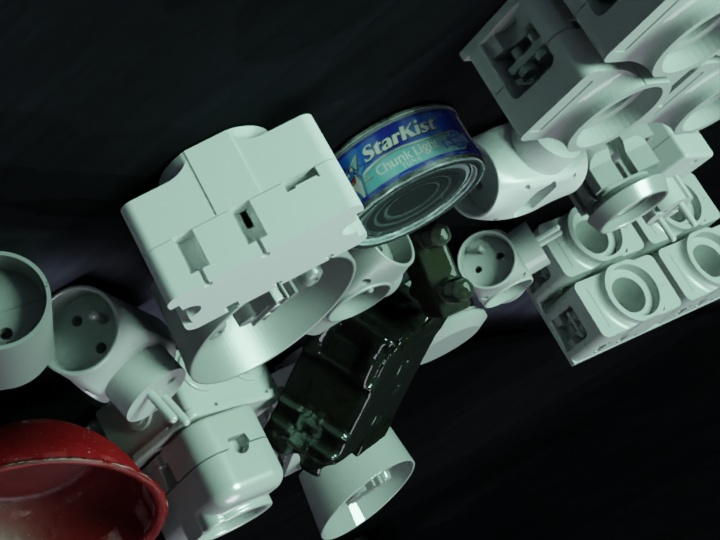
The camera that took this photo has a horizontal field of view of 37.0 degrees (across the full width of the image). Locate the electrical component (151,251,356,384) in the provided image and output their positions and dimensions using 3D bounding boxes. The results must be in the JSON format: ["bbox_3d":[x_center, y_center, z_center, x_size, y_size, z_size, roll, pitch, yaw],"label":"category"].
[{"bbox_3d":[-0.052,0.009,0.535,0.099,0.064,0.099,-31,176,-3],"label":"electrical component"}]

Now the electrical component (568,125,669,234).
[{"bbox_3d":[0.166,-0.061,0.710,0.078,0.057,0.058,-25,163,-15],"label":"electrical component"}]

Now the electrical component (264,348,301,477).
[{"bbox_3d":[-0.032,0.109,0.886,0.089,0.061,0.150,-24,163,-17],"label":"electrical component"}]

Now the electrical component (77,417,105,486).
[{"bbox_3d":[-0.177,0.132,0.728,0.047,0.055,0.055,-43,159,29],"label":"electrical component"}]

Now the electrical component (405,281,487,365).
[{"bbox_3d":[0.053,0.037,0.830,0.080,0.051,0.080,-26,164,-8],"label":"electrical component"}]

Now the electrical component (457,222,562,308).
[{"bbox_3d":[0.116,-0.010,0.805,0.079,0.044,0.077,-31,164,8],"label":"electrical component"}]

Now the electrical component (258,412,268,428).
[{"bbox_3d":[-0.117,0.132,0.817,0.095,0.059,0.053,-23,163,-20],"label":"electrical component"}]

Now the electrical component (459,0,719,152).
[{"bbox_3d":[0.153,-0.117,0.514,0.186,0.060,0.105,-13,158,-43],"label":"electrical component"}]

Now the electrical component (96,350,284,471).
[{"bbox_3d":[-0.113,0.088,0.709,0.100,0.048,0.100,-40,161,33],"label":"electrical component"}]

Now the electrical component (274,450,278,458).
[{"bbox_3d":[-0.104,0.148,0.895,0.050,0.055,0.089,-25,163,-14],"label":"electrical component"}]

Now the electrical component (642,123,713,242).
[{"bbox_3d":[0.210,-0.057,0.764,0.047,0.075,0.083,-9,155,-49],"label":"electrical component"}]

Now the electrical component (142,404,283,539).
[{"bbox_3d":[-0.094,0.135,0.682,0.054,0.059,0.095,-14,159,-41],"label":"electrical component"}]

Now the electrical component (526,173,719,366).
[{"bbox_3d":[0.230,-0.007,0.894,0.186,0.105,0.060,-19,161,-31],"label":"electrical component"}]

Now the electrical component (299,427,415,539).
[{"bbox_3d":[-0.002,0.178,0.914,0.099,0.064,0.099,-27,164,-8],"label":"electrical component"}]

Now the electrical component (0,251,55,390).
[{"bbox_3d":[-0.155,0.028,0.467,0.043,0.043,0.081,-22,163,-22],"label":"electrical component"}]

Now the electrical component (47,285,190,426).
[{"bbox_3d":[-0.114,0.049,0.535,0.044,0.079,0.077,-45,164,-2],"label":"electrical component"}]

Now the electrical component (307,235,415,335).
[{"bbox_3d":[0.000,0.000,0.640,0.077,0.044,0.079,-38,161,29],"label":"electrical component"}]

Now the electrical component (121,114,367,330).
[{"bbox_3d":[-0.050,-0.023,0.464,0.089,0.055,0.050,-28,164,-6],"label":"electrical component"}]

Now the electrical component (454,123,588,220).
[{"bbox_3d":[0.098,-0.066,0.604,0.077,0.043,0.079,-16,159,-38],"label":"electrical component"}]
